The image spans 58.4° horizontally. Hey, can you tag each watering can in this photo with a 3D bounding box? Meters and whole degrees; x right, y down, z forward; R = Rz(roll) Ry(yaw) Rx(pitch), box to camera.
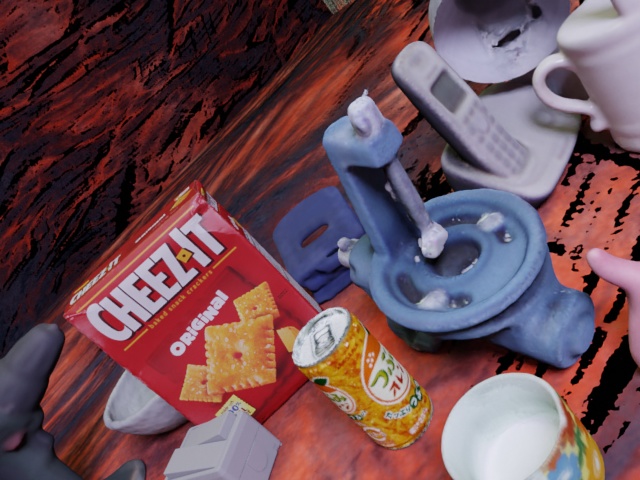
[{"bbox_3d":[0.248,-0.178,0.452,0.173,0.194,0.100,-41,21,5],"label":"watering can"}]

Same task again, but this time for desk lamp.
[{"bbox_3d":[0.197,-0.213,0.584,0.117,0.214,0.203,-30,24,29],"label":"desk lamp"}]

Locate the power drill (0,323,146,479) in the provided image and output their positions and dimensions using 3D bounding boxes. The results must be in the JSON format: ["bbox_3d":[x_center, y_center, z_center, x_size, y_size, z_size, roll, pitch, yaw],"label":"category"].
[{"bbox_3d":[-0.296,0.228,0.614,0.230,0.209,0.075,-44,21,-5],"label":"power drill"}]

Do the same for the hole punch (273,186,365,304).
[{"bbox_3d":[0.006,0.002,0.678,0.108,0.091,0.101,-39,21,10],"label":"hole punch"}]

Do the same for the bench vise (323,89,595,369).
[{"bbox_3d":[0.054,0.006,0.405,0.206,0.220,0.122,-18,32,48],"label":"bench vise"}]

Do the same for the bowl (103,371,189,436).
[{"bbox_3d":[-0.175,0.172,0.694,0.167,0.075,0.167,-36,22,17],"label":"bowl"}]

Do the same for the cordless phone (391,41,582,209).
[{"bbox_3d":[0.153,-0.126,0.533,0.094,0.185,0.148,-15,34,50],"label":"cordless phone"}]

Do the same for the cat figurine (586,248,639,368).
[{"bbox_3d":[0.203,0.004,0.289,0.127,0.118,0.067,-25,27,37],"label":"cat figurine"}]
